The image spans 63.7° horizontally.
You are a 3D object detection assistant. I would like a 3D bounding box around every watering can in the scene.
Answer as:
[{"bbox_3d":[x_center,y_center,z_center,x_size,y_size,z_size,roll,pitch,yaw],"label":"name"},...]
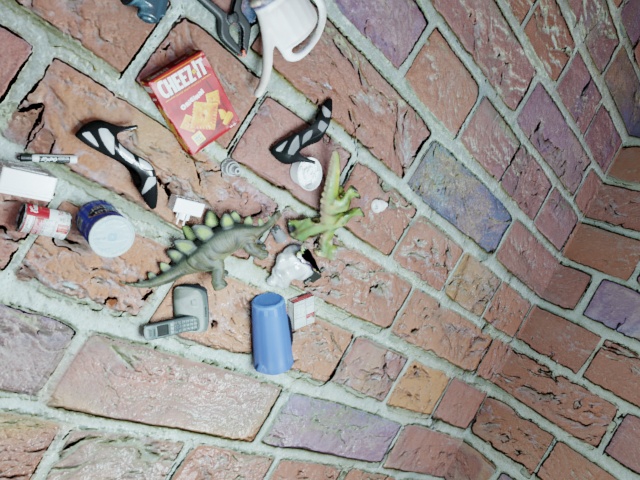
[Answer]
[{"bbox_3d":[-0.108,-0.565,1.370,0.352,0.104,0.220,-54,132,-18],"label":"watering can"}]

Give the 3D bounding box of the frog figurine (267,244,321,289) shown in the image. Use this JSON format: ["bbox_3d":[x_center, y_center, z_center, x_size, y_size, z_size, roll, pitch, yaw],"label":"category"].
[{"bbox_3d":[-0.096,0.092,1.662,0.158,0.125,0.136,-32,145,21],"label":"frog figurine"}]

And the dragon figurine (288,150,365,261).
[{"bbox_3d":[0.005,-0.082,1.634,0.244,0.124,0.401,-37,137,-13],"label":"dragon figurine"}]
